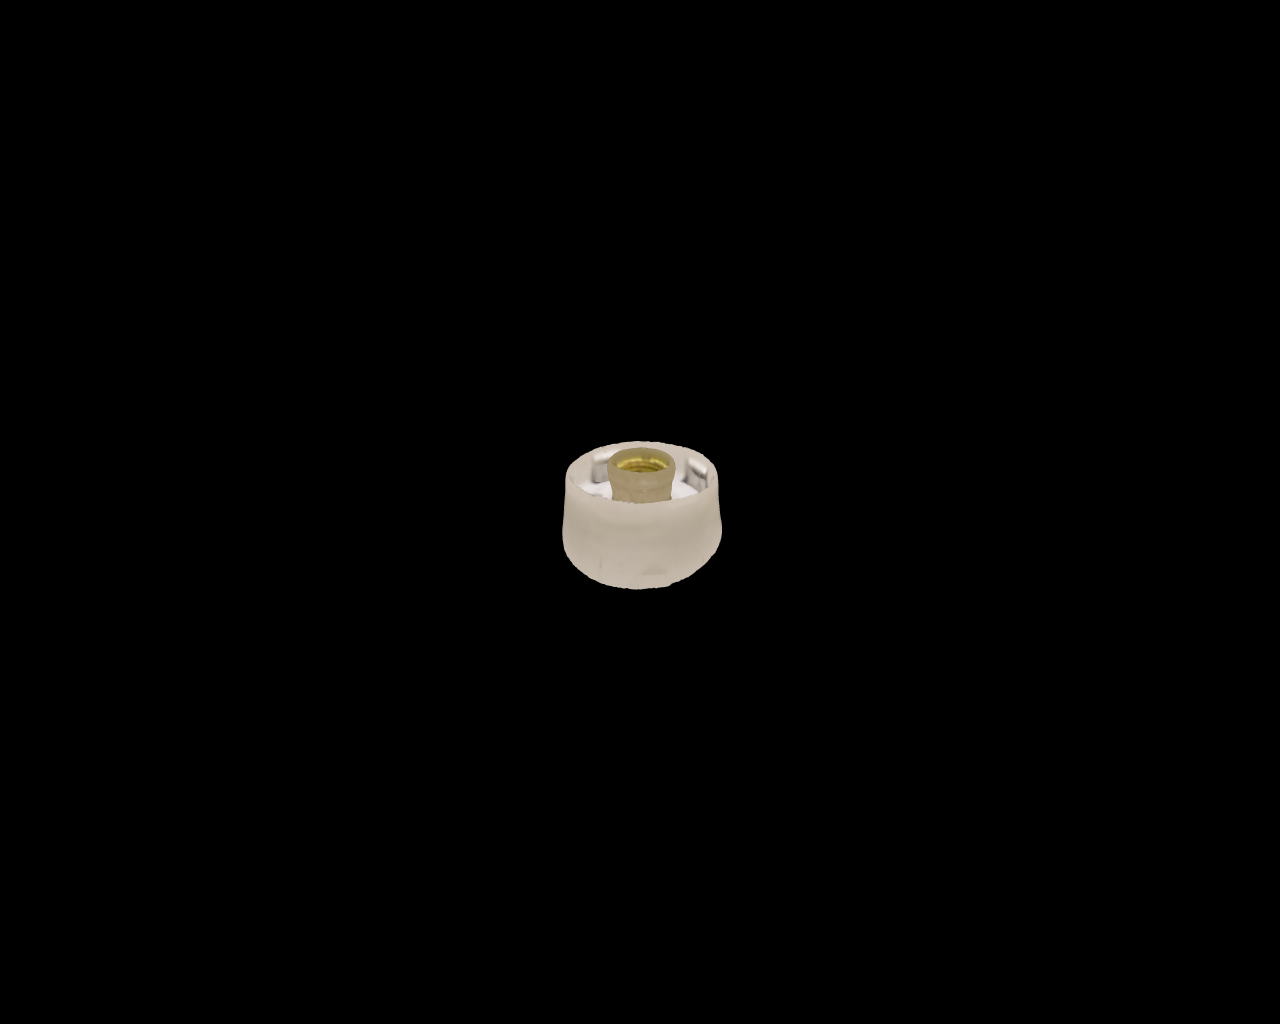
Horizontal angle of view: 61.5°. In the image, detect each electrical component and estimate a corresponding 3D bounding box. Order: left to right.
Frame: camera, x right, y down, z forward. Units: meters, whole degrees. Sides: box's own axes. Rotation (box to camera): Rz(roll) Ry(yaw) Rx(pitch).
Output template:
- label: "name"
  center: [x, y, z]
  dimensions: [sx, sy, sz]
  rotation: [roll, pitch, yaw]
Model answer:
- label: "electrical component"
  center: [0.001, -0.003, 0.650]
  dimensions: [0.099, 0.064, 0.099]
  rotation: [0, 27, 0]
